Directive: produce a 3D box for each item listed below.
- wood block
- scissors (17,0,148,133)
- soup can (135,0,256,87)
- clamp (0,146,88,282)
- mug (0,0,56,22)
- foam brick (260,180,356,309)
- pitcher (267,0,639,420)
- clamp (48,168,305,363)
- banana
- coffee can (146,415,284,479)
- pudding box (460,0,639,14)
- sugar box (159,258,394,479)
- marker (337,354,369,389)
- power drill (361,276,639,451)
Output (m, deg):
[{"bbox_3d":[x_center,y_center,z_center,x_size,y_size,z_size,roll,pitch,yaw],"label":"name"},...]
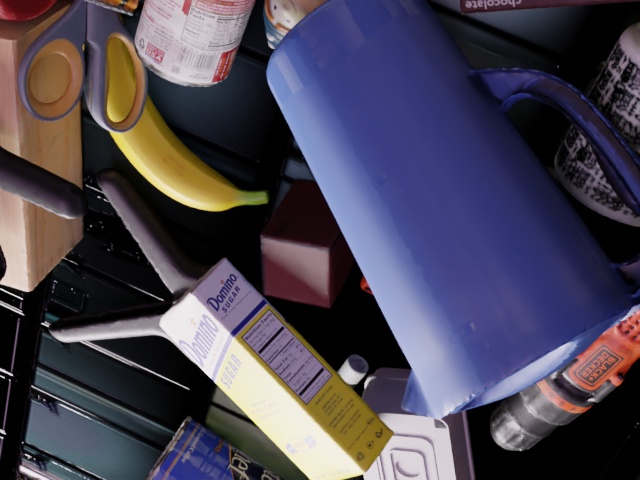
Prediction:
[{"bbox_3d":[-0.235,-0.077,0.784,0.091,0.090,0.206,15,126,12],"label":"wood block"},{"bbox_3d":[-0.160,-0.163,0.689,0.016,0.096,0.202,29,132,54],"label":"scissors"},{"bbox_3d":[-0.074,-0.157,0.679,0.068,0.068,0.102,28,128,3],"label":"soup can"},{"bbox_3d":[-0.234,-0.056,0.717,0.120,0.039,0.171,-25,110,27],"label":"clamp"},{"bbox_3d":[-0.208,-0.202,0.689,0.082,0.117,0.093,26,171,21],"label":"mug"},{"bbox_3d":[-0.005,0.001,0.750,0.053,0.078,0.051,11,127,16],"label":"foam brick"},{"bbox_3d":[0.077,-0.032,0.618,0.243,0.149,0.145,61,158,14],"label":"pitcher"},{"bbox_3d":[-0.112,0.056,0.850,0.210,0.036,0.165,30,119,-3],"label":"clamp"},{"bbox_3d":[-0.120,-0.089,0.766,0.070,0.037,0.197,-35,107,11],"label":"banana"},{"bbox_3d":[-0.084,0.232,0.918,0.140,0.102,0.103,34,128,-2],"label":"coffee can"},{"bbox_3d":[0.131,-0.178,0.599,0.114,0.039,0.090,1,123,23],"label":"pudding box"},{"bbox_3d":[-0.035,0.099,0.775,0.176,0.048,0.093,44,151,-4],"label":"sugar box"},{"bbox_3d":[0.003,0.136,0.872,0.020,0.020,0.121,33,128,-1],"label":"marker"},{"bbox_3d":[0.125,0.052,0.744,0.187,0.057,0.185,34,124,-5],"label":"power drill"}]
